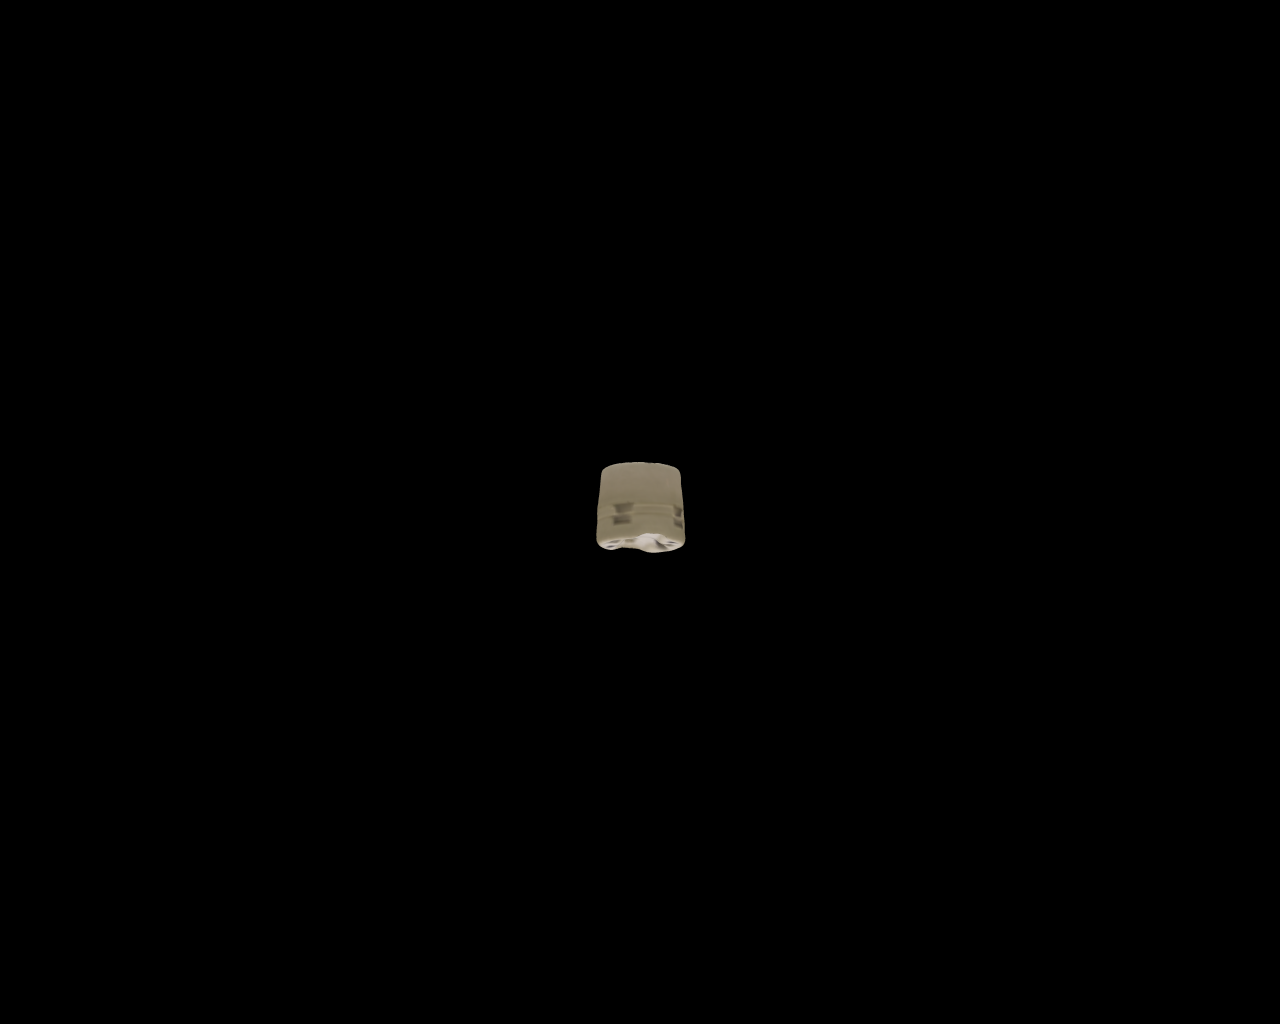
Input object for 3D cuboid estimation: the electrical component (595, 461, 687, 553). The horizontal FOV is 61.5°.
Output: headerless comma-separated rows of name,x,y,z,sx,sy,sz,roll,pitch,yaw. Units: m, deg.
electrical component,0.001,-0.003,0.650,0.055,0.047,0.055,0,-11,0
